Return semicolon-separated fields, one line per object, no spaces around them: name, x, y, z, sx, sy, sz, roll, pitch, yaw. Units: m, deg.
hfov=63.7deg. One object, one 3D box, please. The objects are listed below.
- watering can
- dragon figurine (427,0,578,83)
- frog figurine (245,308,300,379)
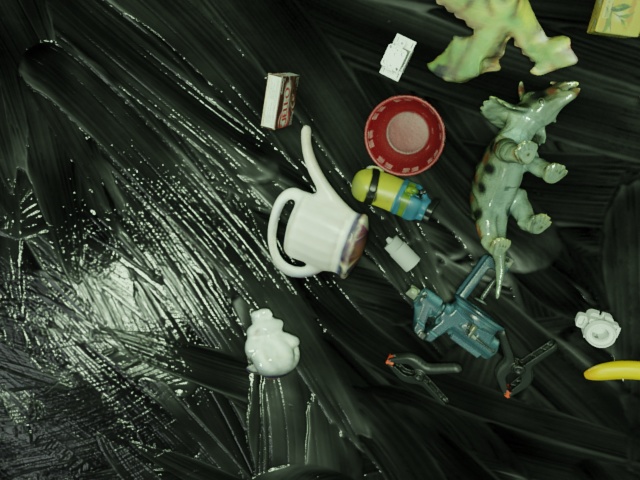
watering can;0.003;-0.056;1.122;0.225;0.105;0.341;21;114;10
dragon figurine;0.263;-0.403;0.929;0.412;0.124;0.238;20;121;14
frog figurine;-0.116;0.251;1.263;0.137;0.123;0.158;-1;101;-15
